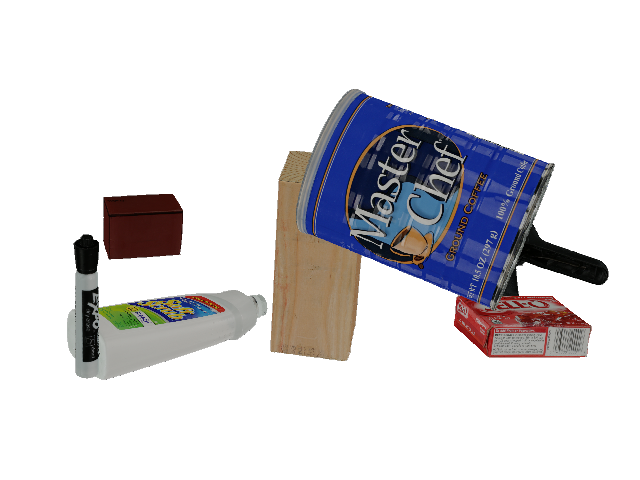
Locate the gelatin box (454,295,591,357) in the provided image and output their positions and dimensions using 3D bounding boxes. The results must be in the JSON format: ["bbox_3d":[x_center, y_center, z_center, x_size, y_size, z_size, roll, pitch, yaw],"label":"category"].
[{"bbox_3d":[0.162,0.068,0.864,0.089,0.030,0.073,1,16,-14],"label":"gelatin box"}]

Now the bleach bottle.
[{"bbox_3d":[-0.181,0.103,1.334,0.250,0.068,0.103,-13,29,-37],"label":"bleach bottle"}]

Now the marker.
[{"bbox_3d":[-0.181,0.051,0.828,0.020,0.121,0.020,5,26,-2],"label":"marker"}]

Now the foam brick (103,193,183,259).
[{"bbox_3d":[-0.188,-0.016,1.127,0.078,0.051,0.053,-4,24,-17],"label":"foam brick"}]

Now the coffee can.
[{"bbox_3d":[0.068,-0.028,0.700,0.140,0.103,0.102,22,5,12],"label":"coffee can"}]

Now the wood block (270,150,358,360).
[{"bbox_3d":[-0.001,0.017,1.168,0.090,0.206,0.090,7,26,5],"label":"wood block"}]

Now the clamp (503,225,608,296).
[{"bbox_3d":[0.206,0.009,1.080,0.120,0.039,0.171,-7,38,-18],"label":"clamp"}]
